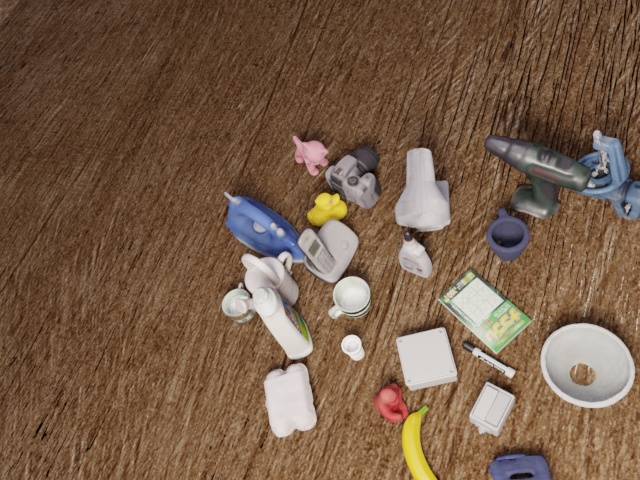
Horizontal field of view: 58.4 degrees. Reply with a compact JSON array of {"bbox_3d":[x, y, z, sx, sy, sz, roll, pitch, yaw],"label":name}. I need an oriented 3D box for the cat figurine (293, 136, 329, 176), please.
[{"bbox_3d":[-0.028,-0.240,1.550,0.067,0.118,0.127,-43,58,-9],"label":"cat figurine"}]

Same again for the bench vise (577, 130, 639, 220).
[{"bbox_3d":[0.643,-0.151,1.231,0.206,0.220,0.121,12,66,23],"label":"bench vise"}]

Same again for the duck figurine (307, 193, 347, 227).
[{"bbox_3d":[0.012,-0.085,1.469,0.104,0.086,0.077,-22,57,4],"label":"duck figurine"}]

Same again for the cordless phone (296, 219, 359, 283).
[{"bbox_3d":[0.012,0.005,1.359,0.093,0.185,0.148,19,69,26],"label":"cordless phone"}]

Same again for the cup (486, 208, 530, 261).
[{"bbox_3d":[0.420,-0.004,1.292,0.091,0.095,0.117,-11,59,11],"label":"cup"}]

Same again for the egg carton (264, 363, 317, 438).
[{"bbox_3d":[-0.066,0.351,1.257,0.107,0.069,0.150,-18,58,7],"label":"egg carton"}]

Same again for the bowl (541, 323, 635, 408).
[{"bbox_3d":[0.520,0.254,1.127,0.167,0.075,0.167,-7,60,13],"label":"bowl"}]

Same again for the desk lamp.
[{"bbox_3d":[0.240,-0.100,1.331,0.117,0.214,0.203,-5,60,15],"label":"desk lamp"}]

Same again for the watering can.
[{"bbox_3d":[-0.128,0.098,1.345,0.100,0.194,0.173,7,64,21],"label":"watering can"}]

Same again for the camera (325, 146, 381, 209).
[{"bbox_3d":[0.102,-0.176,1.484,0.142,0.101,0.137,33,75,30],"label":"camera"}]

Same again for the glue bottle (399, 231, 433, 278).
[{"bbox_3d":[0.209,0.026,1.293,0.078,0.173,0.037,25,71,28],"label":"glue bottle"}]

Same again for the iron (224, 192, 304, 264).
[{"bbox_3d":[-0.140,-0.037,1.456,0.257,0.142,0.119,30,74,29],"label":"iron"}]

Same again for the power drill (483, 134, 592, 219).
[{"bbox_3d":[0.478,-0.140,1.282,0.228,0.209,0.076,20,69,26],"label":"power drill"}]

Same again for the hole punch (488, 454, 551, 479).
[{"bbox_3d":[0.370,0.447,1.056,0.108,0.091,0.101,-11,59,11],"label":"hole punch"}]

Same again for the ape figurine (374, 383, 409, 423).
[{"bbox_3d":[0.146,0.333,1.188,0.076,0.092,0.078,10,65,22],"label":"ape figurine"}]
